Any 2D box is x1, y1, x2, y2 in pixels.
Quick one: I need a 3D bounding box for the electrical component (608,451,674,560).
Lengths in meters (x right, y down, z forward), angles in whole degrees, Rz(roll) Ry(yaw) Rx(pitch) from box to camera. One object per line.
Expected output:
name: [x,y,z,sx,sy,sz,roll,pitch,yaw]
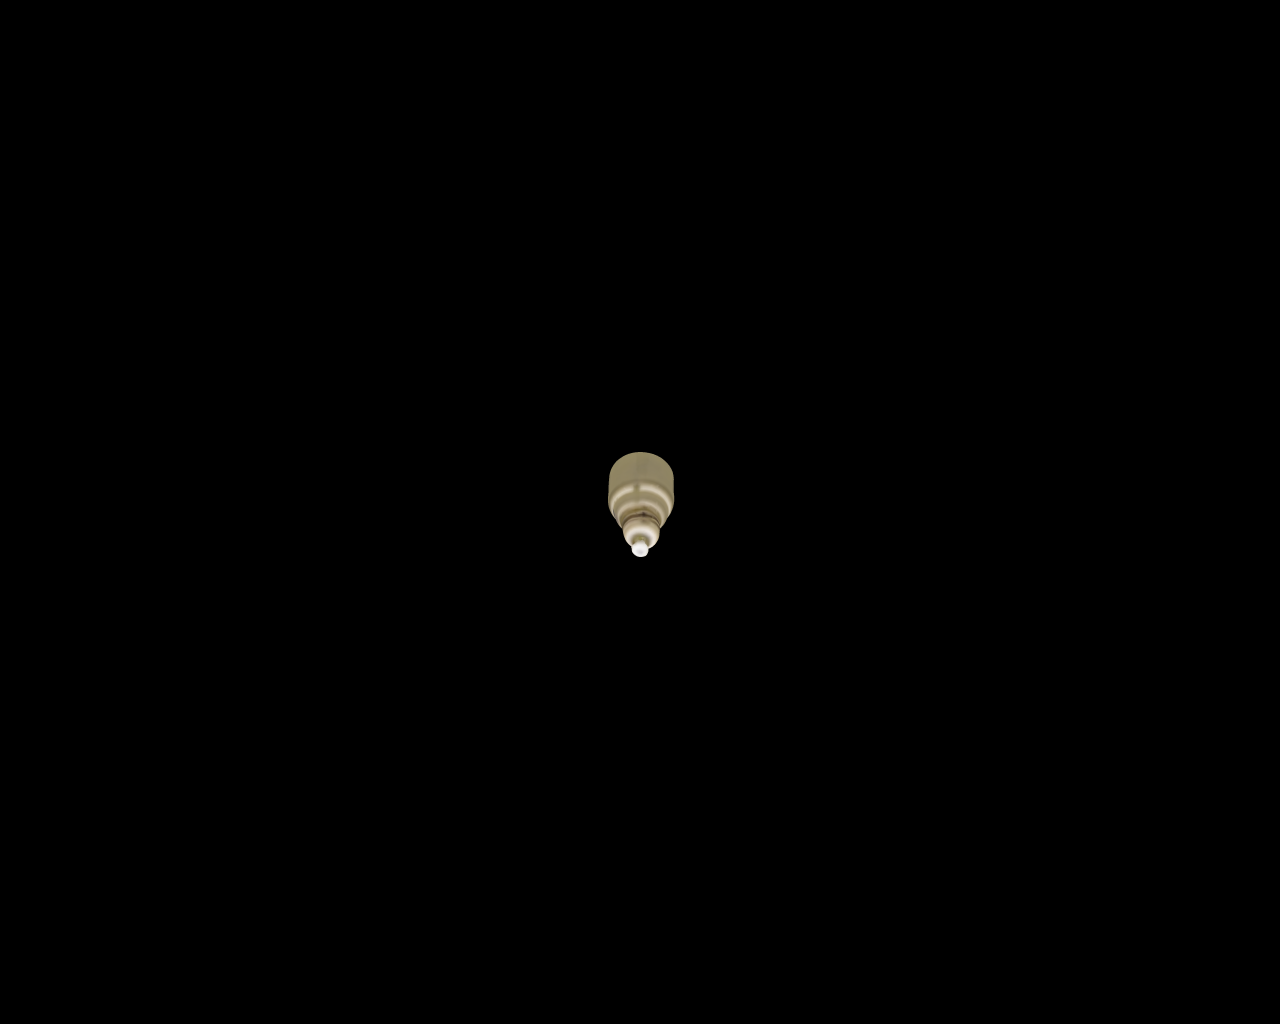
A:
electrical component: [0.001,-0.003,0.650,0.040,0.040,0.078,0,41,0]
